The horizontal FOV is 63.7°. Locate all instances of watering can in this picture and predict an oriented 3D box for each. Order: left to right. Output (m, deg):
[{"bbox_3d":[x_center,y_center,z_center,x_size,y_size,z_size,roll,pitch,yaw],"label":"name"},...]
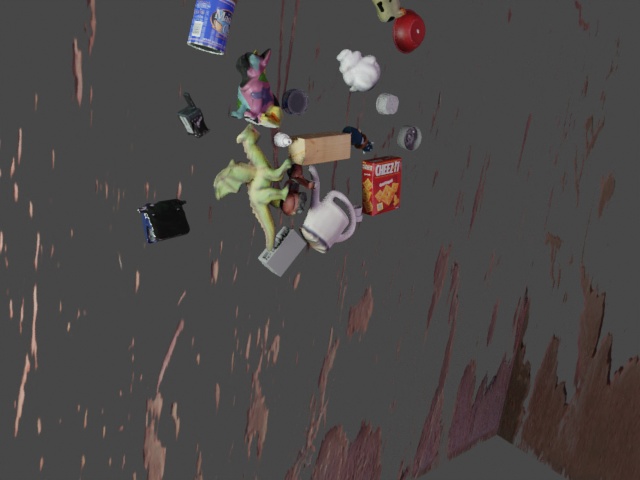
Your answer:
[{"bbox_3d":[0.006,-0.093,1.853,0.226,0.105,0.342,-54,130,-12],"label":"watering can"}]

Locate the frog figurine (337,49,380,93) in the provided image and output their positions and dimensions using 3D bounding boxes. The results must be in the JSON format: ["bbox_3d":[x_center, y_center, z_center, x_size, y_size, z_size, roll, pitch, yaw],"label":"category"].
[{"bbox_3d":[0.136,-0.599,1.791,0.137,0.125,0.156,-37,140,-2],"label":"frog figurine"}]

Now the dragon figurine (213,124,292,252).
[{"bbox_3d":[-0.224,-0.164,1.655,0.242,0.123,0.407,6,99,-24],"label":"dragon figurine"}]
